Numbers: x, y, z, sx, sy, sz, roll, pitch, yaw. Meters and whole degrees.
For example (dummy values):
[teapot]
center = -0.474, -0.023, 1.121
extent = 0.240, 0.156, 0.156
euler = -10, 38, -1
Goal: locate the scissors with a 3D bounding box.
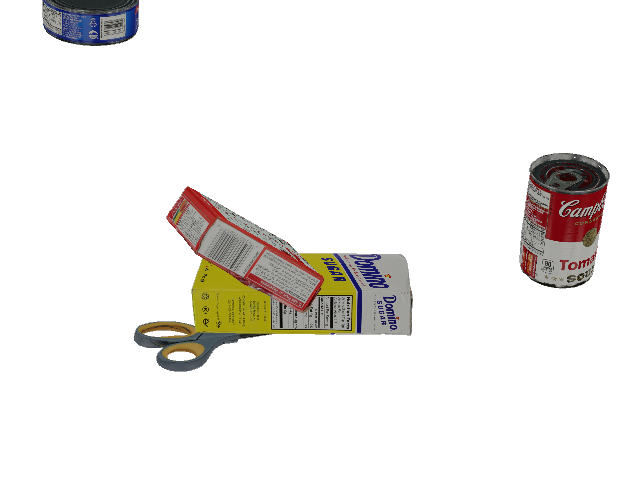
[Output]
[scissors]
center = -0.104, 0.115, 1.184
extent = 0.201, 0.016, 0.096
euler = 3, 27, -17

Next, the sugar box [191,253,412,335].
[sugar box]
center = -0.014, 0.042, 0.887
extent = 0.176, 0.048, 0.093
euler = -2, 19, 1

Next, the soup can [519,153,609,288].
[soup can]
center = 0.215, -0.017, 0.948
extent = 0.068, 0.102, 0.068
euler = 0, 33, 0

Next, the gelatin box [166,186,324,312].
[gelatin box]
center = -0.049, 0.006, 0.687
extent = 0.089, 0.030, 0.073
euler = 31, 4, -28

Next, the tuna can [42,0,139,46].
[tuna can]
center = -0.205, -0.205, 0.952
extent = 0.086, 0.034, 0.086
euler = 5, 32, -4
